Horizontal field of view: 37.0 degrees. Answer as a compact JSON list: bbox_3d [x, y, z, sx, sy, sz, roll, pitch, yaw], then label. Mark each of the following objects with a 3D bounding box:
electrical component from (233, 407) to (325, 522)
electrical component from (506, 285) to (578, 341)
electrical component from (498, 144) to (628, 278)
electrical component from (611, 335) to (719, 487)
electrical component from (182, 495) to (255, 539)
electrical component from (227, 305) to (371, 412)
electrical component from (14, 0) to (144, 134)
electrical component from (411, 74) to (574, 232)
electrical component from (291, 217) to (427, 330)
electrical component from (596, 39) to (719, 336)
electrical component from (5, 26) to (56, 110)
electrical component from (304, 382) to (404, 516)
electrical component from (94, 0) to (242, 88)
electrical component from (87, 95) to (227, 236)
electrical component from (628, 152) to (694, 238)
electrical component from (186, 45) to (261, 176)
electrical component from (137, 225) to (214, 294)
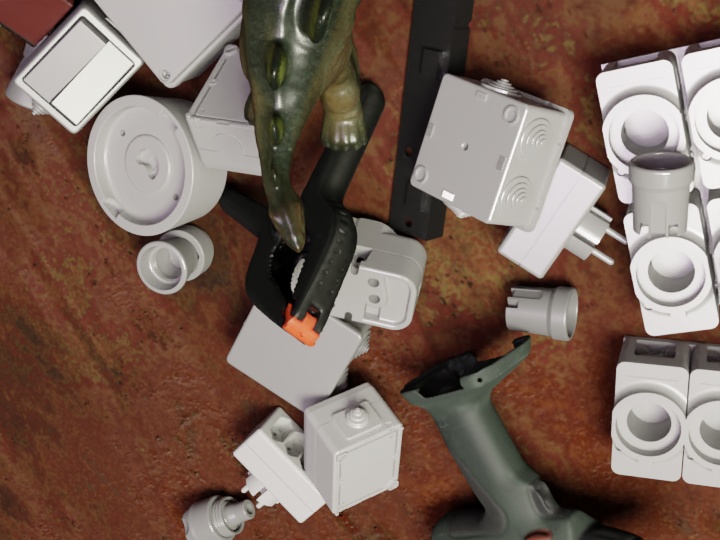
[{"bbox_3d":[-0.072,0.176,0.920,0.083,0.047,0.076,46,116,0],"label":"electrical component"},{"bbox_3d":[0.136,0.031,0.802,0.046,0.040,0.040,6,110,23],"label":"electrical component"},{"bbox_3d":[0.154,-0.032,0.769,0.076,0.047,0.083,33,116,3],"label":"electrical component"},{"bbox_3d":[0.261,0.106,0.772,0.150,0.061,0.089,5,110,18],"label":"electrical component"},{"bbox_3d":[-0.123,0.221,0.956,0.062,0.043,0.043,-23,99,24],"label":"electrical component"},{"bbox_3d":[-0.046,0.055,0.868,0.100,0.048,0.099,32,116,6],"label":"electrical component"},{"bbox_3d":[-0.219,-0.151,0.826,0.096,0.061,0.062,-44,113,7],"label":"electrical component"},{"bbox_3d":[0.088,-0.083,0.745,0.100,0.048,0.099,32,111,44],"label":"electrical component"},{"bbox_3d":[0.000,0.000,0.819,0.095,0.059,0.053,13,129,6],"label":"electrical component"},{"bbox_3d":[0.231,-0.055,0.727,0.105,0.060,0.186,-9,105,22],"label":"electrical component"},{"bbox_3d":[-0.256,-0.166,0.869,0.044,0.044,0.065,27,110,9],"label":"electrical component"},{"bbox_3d":[-0.008,0.135,0.854,0.061,0.062,0.096,50,150,38],"label":"electrical component"},{"bbox_3d":[-0.133,-0.212,0.800,0.109,0.056,0.108,-38,93,26],"label":"electrical component"},{"bbox_3d":[-0.154,-0.085,0.846,0.108,0.060,0.108,7,105,30],"label":"electrical component"},{"bbox_3d":[0.192,-0.048,0.686,0.040,0.040,0.046,3,115,18],"label":"electrical component"},{"bbox_3d":[-0.078,-0.120,0.800,0.062,0.096,0.061,10,144,18],"label":"electrical component"},{"bbox_3d":[-0.150,-0.010,0.878,0.045,0.055,0.045,6,110,17],"label":"electrical component"}]
